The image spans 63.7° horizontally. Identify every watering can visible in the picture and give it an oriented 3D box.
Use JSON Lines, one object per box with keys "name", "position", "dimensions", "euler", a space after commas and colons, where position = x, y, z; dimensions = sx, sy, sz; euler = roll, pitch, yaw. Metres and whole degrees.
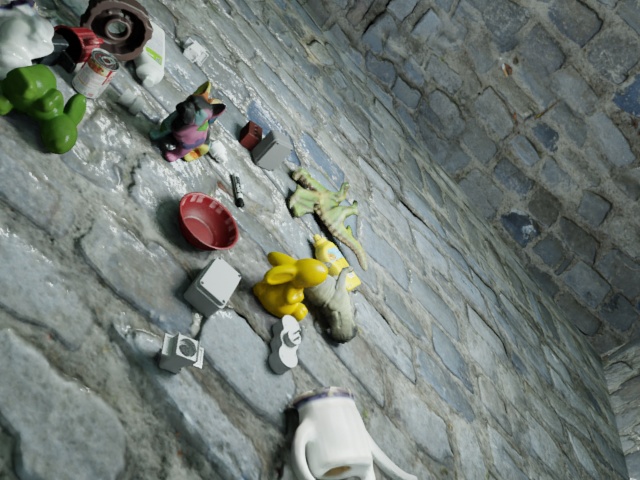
{"name": "watering can", "position": [0.064, 0.423, 1.073], "dimensions": [0.345, 0.102, 0.229], "euler": [21, 40, -41]}

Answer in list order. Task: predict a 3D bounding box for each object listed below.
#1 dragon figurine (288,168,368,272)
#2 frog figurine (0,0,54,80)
{"name": "dragon figurine", "position": [0.005, -0.082, 1.626], "dimensions": [0.242, 0.119, 0.420], "euler": [7, 46, -29]}
{"name": "frog figurine", "position": [-0.629, -0.403, 1.074], "dimensions": [0.122, 0.137, 0.159], "euler": [175, -88, -80]}
